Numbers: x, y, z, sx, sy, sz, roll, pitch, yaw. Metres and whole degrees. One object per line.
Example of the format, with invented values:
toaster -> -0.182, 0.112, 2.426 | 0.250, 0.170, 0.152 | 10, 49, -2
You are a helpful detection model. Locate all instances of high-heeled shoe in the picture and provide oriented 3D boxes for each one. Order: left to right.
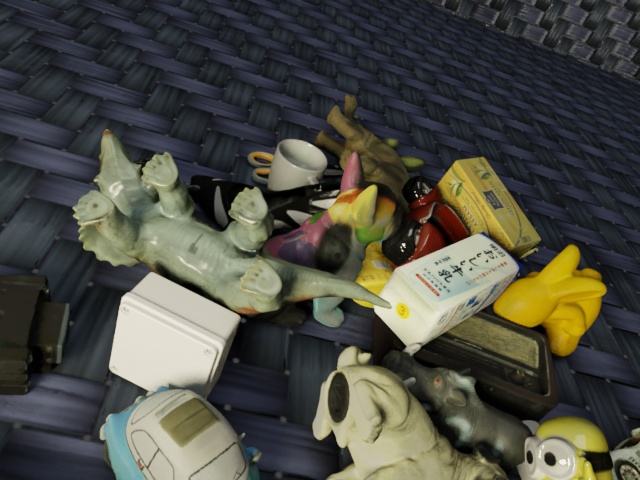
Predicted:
high-heeled shoe -> -0.074, -0.069, 0.775 | 0.249, 0.145, 0.086 | 29, 36, 5

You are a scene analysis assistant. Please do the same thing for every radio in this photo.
radio -> 0.184, 0.151, 0.699 | 0.230, 0.073, 0.131 | 20, 36, -2

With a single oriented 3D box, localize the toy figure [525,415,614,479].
toy figure -> 0.265, 0.272, 0.543 | 0.089, 0.082, 0.180 | -2, 72, -49

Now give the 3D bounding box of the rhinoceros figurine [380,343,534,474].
rhinoceros figurine -> 0.145, 0.193, 0.598 | 0.190, 0.112, 0.073 | 33, 39, 0

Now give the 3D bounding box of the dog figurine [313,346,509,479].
dog figurine -> 0.101, 0.199, 0.541 | 0.190, 0.121, 0.172 | 8, 83, -24

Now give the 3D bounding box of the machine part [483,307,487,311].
machine part -> 0.248, 0.079, 0.852 | 0.084, 0.039, 0.139 | 34, 36, 5

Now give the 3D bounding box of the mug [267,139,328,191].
mug -> -0.036, -0.086, 0.848 | 0.081, 0.107, 0.110 | -13, 54, -37

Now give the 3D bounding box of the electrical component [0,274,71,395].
electrical component -> -0.320, 0.089, 0.526 | 0.134, 0.058, 0.115 | 5, 42, -21

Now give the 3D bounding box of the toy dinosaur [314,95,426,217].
toy dinosaur -> 0.110, -0.098, 0.945 | 0.198, 0.105, 0.472 | 9, 50, -24

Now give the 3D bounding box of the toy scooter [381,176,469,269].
toy scooter -> 0.168, -0.002, 0.804 | 0.135, 0.075, 0.184 | 41, 46, -19

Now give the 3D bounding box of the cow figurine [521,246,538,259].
cow figurine -> 0.309, -0.001, 0.962 | 0.167, 0.068, 0.098 | -2, 49, -28

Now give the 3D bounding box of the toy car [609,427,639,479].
toy car -> 0.373, 0.272, 0.649 | 0.202, 0.073, 0.056 | -8, 50, -35

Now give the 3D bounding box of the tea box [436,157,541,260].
tea box -> 0.259, -0.038, 0.862 | 0.068, 0.098, 0.170 | -12, 61, -30

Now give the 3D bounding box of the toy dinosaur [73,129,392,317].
toy dinosaur -> -0.124, 0.016, 0.602 | 0.405, 0.192, 0.131 | 30, 71, 9

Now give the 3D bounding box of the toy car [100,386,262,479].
toy car -> -0.117, 0.187, 0.475 | 0.162, 0.102, 0.109 | 43, 40, 22

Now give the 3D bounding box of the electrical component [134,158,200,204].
electrical component -> -0.234, -0.076, 0.759 | 0.119, 0.074, 0.048 | -7, 46, -28

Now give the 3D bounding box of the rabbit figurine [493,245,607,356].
rabbit figurine -> 0.332, 0.092, 0.777 | 0.173, 0.162, 0.122 | 4, 51, -33

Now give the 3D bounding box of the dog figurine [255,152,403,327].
dog figurine -> -0.001, -0.002, 0.672 | 0.191, 0.219, 0.109 | 7, 36, -22
